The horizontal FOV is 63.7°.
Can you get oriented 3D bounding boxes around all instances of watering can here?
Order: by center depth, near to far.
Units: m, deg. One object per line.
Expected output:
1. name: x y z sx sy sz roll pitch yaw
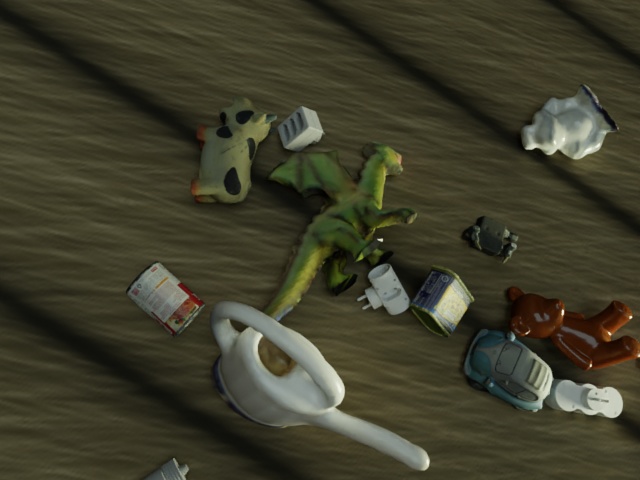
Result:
1. watering can: -0.029 0.220 0.730 0.347 0.220 0.106 42 53 -1

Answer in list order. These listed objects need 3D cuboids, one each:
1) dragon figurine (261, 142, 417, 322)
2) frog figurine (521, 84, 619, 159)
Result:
1. dragon figurine: 0.003 -0.044 0.884 0.414 0.119 0.246 -30 68 -21
2. frog figurine: 0.492 -0.222 1.047 0.158 0.124 0.137 -31 96 17
